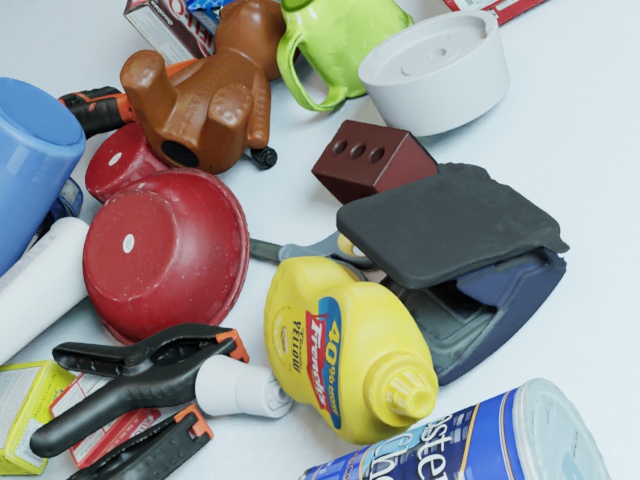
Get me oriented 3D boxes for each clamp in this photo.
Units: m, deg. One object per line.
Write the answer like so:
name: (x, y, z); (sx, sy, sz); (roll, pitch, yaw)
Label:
clamp: (-0.175, 0.189, 0.777); (0.209, 0.036, 0.165); (-34, 9, -15)
clamp: (-0.141, 0.098, 0.822); (0.171, 0.039, 0.120); (-19, 38, -2)

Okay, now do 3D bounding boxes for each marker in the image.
marker: (-0.070, -0.091, 0.976); (0.020, 0.020, 0.121); (-50, 36, -2)

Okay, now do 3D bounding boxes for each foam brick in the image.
foam brick: (0.042, -0.052, 0.799); (0.078, 0.051, 0.053); (17, 70, 51)

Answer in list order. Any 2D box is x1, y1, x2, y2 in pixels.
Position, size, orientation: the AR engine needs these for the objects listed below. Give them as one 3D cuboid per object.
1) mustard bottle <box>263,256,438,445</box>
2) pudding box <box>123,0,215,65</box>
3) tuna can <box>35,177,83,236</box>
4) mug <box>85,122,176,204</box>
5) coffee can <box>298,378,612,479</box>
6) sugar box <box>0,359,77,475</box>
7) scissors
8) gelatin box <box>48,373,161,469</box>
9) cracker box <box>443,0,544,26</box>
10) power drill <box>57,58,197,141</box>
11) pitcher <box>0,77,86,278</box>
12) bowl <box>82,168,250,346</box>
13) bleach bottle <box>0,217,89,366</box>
mustard bottle: (0.020, 0.071, 0.648); (0.192, 0.058, 0.096); (-157, 67, -67)
pudding box: (-0.147, -0.229, 1.100); (0.039, 0.113, 0.090); (-19, 46, 29)
tuna can: (-0.288, -0.041, 1.094); (0.086, 0.086, 0.033); (-18, 45, 34)
mug: (-0.168, -0.056, 0.989); (0.117, 0.081, 0.093); (17, 70, 51)
coffee can: (0.070, 0.143, 0.551); (0.140, 0.102, 0.103); (-27, 41, 26)
sugar box: (-0.296, 0.161, 0.953); (0.177, 0.048, 0.093); (-13, 47, 42)
scissors: (-0.005, 0.001, 0.829); (0.096, 0.016, 0.202); (-48, 36, -2)
gelatin box: (-0.174, 0.139, 0.863); (0.073, 0.030, 0.089); (-47, 39, 0)
cracker box: (0.170, -0.282, 0.863); (0.164, 0.072, 0.213); (-26, 41, 26)
power drill: (-0.204, -0.133, 1.083); (0.188, 0.057, 0.184); (-11, 17, 30)
pitcher: (-0.314, -0.027, 0.998); (0.243, 0.145, 0.149); (-50, 7, 23)
bowl: (-0.139, 0.010, 0.872); (0.162, 0.055, 0.162); (-8, 72, 26)
bleach bottle: (-0.294, 0.084, 0.942); (0.250, 0.068, 0.103); (-44, 15, -18)
